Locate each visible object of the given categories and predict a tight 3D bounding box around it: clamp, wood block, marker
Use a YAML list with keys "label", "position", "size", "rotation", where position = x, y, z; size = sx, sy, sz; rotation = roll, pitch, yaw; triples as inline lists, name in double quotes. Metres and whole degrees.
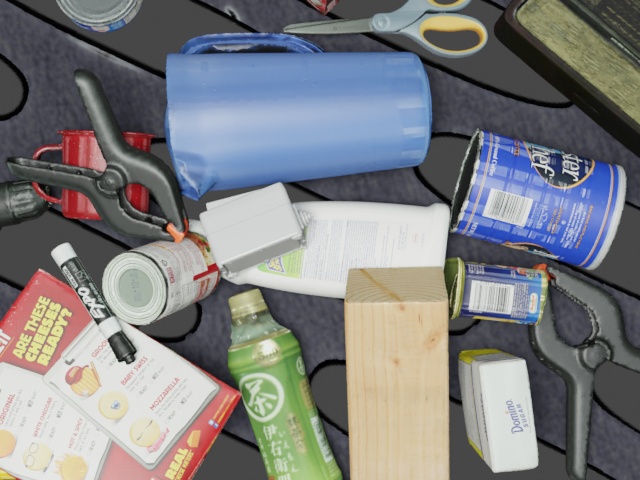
- label: "clamp"
  position: [-0.180, -0.067, 0.942]
  size: [0.171, 0.039, 0.120]
  rotation: [31, 116, -7]
- label: "wood block"
  position: [0.071, 0.137, 0.972]
  size: [0.090, 0.090, 0.206]
  rotation: [-1, 108, 5]
- label: "clamp"
  position: [0.276, 0.110, 1.037]
  size: [0.164, 0.036, 0.210]
  rotation: [-25, 88, -3]
- label: "marker"
  position: [-0.195, 0.056, 0.927]
  size: [0.020, 0.020, 0.121]
  rotation: [-34, 79, -2]

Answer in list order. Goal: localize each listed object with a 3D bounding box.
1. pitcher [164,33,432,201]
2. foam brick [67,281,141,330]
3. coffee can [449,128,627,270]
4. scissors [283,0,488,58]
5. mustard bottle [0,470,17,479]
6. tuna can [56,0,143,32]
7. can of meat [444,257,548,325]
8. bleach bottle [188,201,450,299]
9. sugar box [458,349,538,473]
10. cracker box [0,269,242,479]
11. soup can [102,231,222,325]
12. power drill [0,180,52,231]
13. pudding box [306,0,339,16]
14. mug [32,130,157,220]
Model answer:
- label: "pitcher"
  position: [-0.024, -0.124, 1.005]
  size: [0.242, 0.145, 0.149]
  rotation: [-4, 100, -5]
- label: "foam brick"
  position: [-0.216, 0.079, 1.025]
  size: [0.078, 0.051, 0.053]
  rotation: [31, 86, 0]
- label: "coffee can"
  position: [0.203, -0.038, 1.008]
  size: [0.140, 0.103, 0.103]
  rotation: [15, 88, 0]
- label: "scissors"
  position: [0.069, -0.230, 1.047]
  size: [0.201, 0.016, 0.096]
  rotation: [10, 83, -7]
- label: "mustard bottle"
  position: [-0.363, 0.194, 0.997]
  size: [0.192, 0.058, 0.096]
  rotation: [10, 96, 11]
- label: "tuna can"
  position: [-0.216, -0.248, 1.044]
  size: [0.086, 0.034, 0.086]
  rotation: [0, 88, -1]
- label: "can of meat"
  position: [0.160, 0.050, 1.006]
  size: [0.084, 0.102, 0.057]
  rotation: [7, 88, -3]
- label: "bleach bottle"
  position: [-0.007, 0.001, 1.025]
  size: [0.251, 0.068, 0.102]
  rotation: [7, 87, 2]
- label: "sugar box"
  position: [0.159, 0.149, 0.964]
  size: [0.048, 0.176, 0.093]
  rotation: [-7, 88, -1]
- label: "cracker box"
  position: [-0.202, 0.153, 0.945]
  size: [0.213, 0.072, 0.164]
  rotation: [31, 71, 1]
- label: "soup can"
  position: [-0.142, 0.034, 0.968]
  size: [0.069, 0.102, 0.068]
  rotation: [5, 102, 22]
- label: "power drill"
  position: [-0.336, 0.041, 1.023]
  size: [0.184, 0.057, 0.187]
  rotation: [-12, 86, 1]
- label: "pudding box"
  position: [-0.025, -0.273, 1.020]
  size: [0.113, 0.090, 0.039]
  rotation: [44, 86, 2]
- label: "mug"
  position: [-0.214, -0.061, 1.010]
  size: [0.117, 0.093, 0.081]
  rotation: [1, 93, -11]
